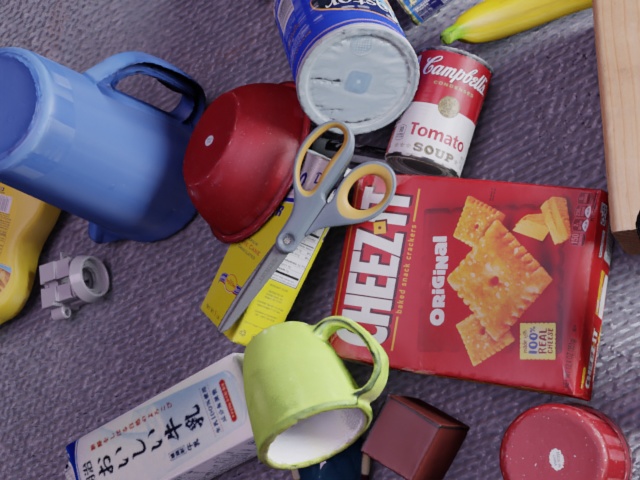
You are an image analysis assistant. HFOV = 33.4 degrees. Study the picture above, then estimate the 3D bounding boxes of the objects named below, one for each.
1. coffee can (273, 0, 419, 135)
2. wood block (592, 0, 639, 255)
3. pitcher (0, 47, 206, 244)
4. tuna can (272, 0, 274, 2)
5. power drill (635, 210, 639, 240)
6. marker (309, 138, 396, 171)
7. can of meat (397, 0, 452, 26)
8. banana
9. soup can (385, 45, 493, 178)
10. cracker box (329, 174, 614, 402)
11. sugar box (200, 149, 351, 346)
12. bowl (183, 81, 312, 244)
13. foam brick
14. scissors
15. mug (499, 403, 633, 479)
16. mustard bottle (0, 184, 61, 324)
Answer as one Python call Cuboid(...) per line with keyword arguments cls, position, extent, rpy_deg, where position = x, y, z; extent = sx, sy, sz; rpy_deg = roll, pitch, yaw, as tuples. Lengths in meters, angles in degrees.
Cuboid(cls="coffee can", position=(0.020, -0.171, 0.923), extent=(0.103, 0.102, 0.140), rpy_deg=(-33, 38, 14))
Cuboid(cls="wood block", position=(0.269, -0.101, 0.830), extent=(0.090, 0.090, 0.206), rpy_deg=(-7, 76, 23))
Cuboid(cls="pitcher", position=(-0.207, -0.093, 0.959), extent=(0.145, 0.242, 0.149), rpy_deg=(-8, 76, 22))
Cuboid(cls="tuna can", position=(-0.005, -0.245, 1.000), extent=(0.086, 0.033, 0.086), rpy_deg=(2, 103, 8))
Cuboid(cls="power drill", position=(0.327, 0.023, 0.743), extent=(0.188, 0.184, 0.057), rpy_deg=(-18, 30, 18))
Cuboid(cls="marker", position=(0.025, -0.081, 0.976), extent=(0.121, 0.020, 0.020), rpy_deg=(13, 83, 26))
Cuboid(cls="can of meat", position=(0.094, -0.258, 0.966), extent=(0.084, 0.057, 0.102), rpy_deg=(-36, 66, 16))
Cuboid(cls="banana", position=(0.197, -0.202, 0.903), extent=(0.198, 0.069, 0.037), rpy_deg=(-19, 114, 10))
Cuboid(cls="soup can", position=(0.102, -0.106, 0.916), extent=(0.069, 0.068, 0.102), rpy_deg=(14, 80, 26))
Cuboid(cls="cracker box", position=(0.122, 0.034, 0.876), extent=(0.214, 0.072, 0.164), rpy_deg=(6, 80, 26))
Cuboid(cls="sugar box", position=(-0.040, 0.003, 0.943), extent=(0.093, 0.048, 0.176), rpy_deg=(32, 100, 61))
Cuboid(cls="bowl", position=(-0.076, -0.081, 0.959), extent=(0.162, 0.055, 0.162), rpy_deg=(-38, 39, 39))
Cuboid(cls="foam brick", position=(0.077, 0.161, 0.864), extent=(0.053, 0.078, 0.051), rpy_deg=(27, 92, 28))
Cuboid(cls="scissors", position=(-0.006, 0.001, 0.883), extent=(0.096, 0.016, 0.202), rpy_deg=(22, 94, 4))
Cuboid(cls="mug", position=(0.176, 0.175, 0.813), extent=(0.117, 0.081, 0.093), rpy_deg=(-41, 65, 10))
Cuboid(cls="mustard bottle", position=(-0.331, 0.024, 1.092), extent=(0.096, 0.058, 0.191), rpy_deg=(16, 85, 28))
